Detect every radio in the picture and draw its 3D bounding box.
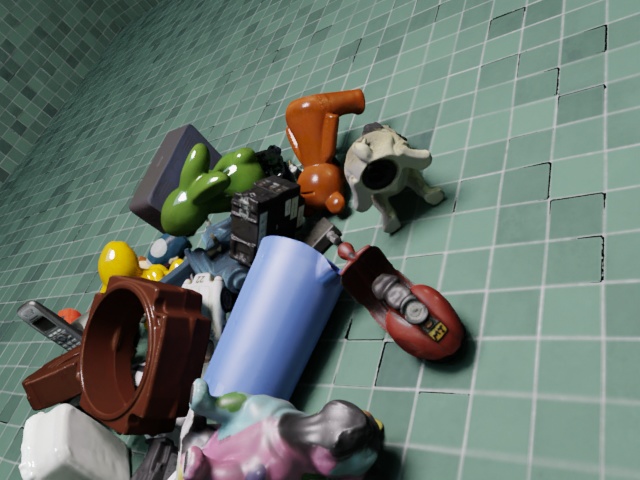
[{"bbox_3d":[-0.301,-0.125,1.164,0.073,0.131,0.229,-11,48,37],"label":"radio"}]

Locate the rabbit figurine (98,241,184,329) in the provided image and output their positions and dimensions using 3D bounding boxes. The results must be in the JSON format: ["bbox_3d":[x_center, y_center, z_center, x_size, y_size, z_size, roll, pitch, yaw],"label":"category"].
[{"bbox_3d":[-0.334,0.080,0.968,0.122,0.173,0.162,4,54,41],"label":"rabbit figurine"}]

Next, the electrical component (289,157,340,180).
[{"bbox_3d":[-0.011,-0.140,0.975,0.102,0.045,0.078,-43,35,2],"label":"electrical component"}]

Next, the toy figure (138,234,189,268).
[{"bbox_3d":[-0.336,0.043,1.097,0.154,0.057,0.064,-45,35,-1],"label":"toy figure"}]

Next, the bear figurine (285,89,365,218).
[{"bbox_3d":[0.013,-0.142,0.897,0.132,0.195,0.120,-19,7,-40],"label":"bear figurine"}]

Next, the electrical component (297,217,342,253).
[{"bbox_3d":[-0.002,-0.003,0.853,0.063,0.021,0.094,-47,33,-2],"label":"electrical component"}]

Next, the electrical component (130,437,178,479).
[{"bbox_3d":[-0.210,0.325,0.698,0.048,0.074,0.119,-17,41,33],"label":"electrical component"}]

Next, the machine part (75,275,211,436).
[{"bbox_3d":[-0.255,0.156,0.755,0.201,0.087,0.201,7,82,42],"label":"machine part"}]

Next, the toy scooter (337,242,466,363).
[{"bbox_3d":[0.082,0.062,0.622,0.075,0.135,0.184,-46,38,-4],"label":"toy scooter"}]

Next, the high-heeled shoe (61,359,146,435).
[{"bbox_3d":[-0.347,0.237,0.909,0.249,0.086,0.145,6,58,40],"label":"high-heeled shoe"}]

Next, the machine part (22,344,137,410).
[{"bbox_3d":[-0.401,0.211,0.898,0.179,0.056,0.179,-25,9,4],"label":"machine part"}]

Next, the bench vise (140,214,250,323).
[{"bbox_3d":[-0.209,0.051,0.913,0.241,0.128,0.224,-35,45,-6],"label":"bench vise"}]

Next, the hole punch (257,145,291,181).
[{"bbox_3d":[-0.110,-0.105,1.015,0.116,0.092,0.142,-19,36,2],"label":"hole punch"}]

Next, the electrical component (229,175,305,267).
[{"bbox_3d":[-0.079,-0.034,0.835,0.058,0.114,0.134,25,30,26],"label":"electrical component"}]

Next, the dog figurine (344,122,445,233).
[{"bbox_3d":[0.079,-0.129,0.785,0.121,0.172,0.191,-26,47,6],"label":"dog figurine"}]

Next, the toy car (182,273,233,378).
[{"bbox_3d":[-0.170,0.148,0.788,0.074,0.056,0.201,-7,79,20],"label":"toy car"}]

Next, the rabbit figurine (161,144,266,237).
[{"bbox_3d":[-0.166,-0.065,0.838,0.170,0.159,0.121,-33,68,-29],"label":"rabbit figurine"}]

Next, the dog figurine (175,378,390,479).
[{"bbox_3d":[-0.037,0.230,0.569,0.108,0.219,0.191,-94,19,-49],"label":"dog figurine"}]

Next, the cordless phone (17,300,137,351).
[{"bbox_3d":[-0.446,0.151,0.995,0.147,0.184,0.089,-29,35,21],"label":"cordless phone"}]
